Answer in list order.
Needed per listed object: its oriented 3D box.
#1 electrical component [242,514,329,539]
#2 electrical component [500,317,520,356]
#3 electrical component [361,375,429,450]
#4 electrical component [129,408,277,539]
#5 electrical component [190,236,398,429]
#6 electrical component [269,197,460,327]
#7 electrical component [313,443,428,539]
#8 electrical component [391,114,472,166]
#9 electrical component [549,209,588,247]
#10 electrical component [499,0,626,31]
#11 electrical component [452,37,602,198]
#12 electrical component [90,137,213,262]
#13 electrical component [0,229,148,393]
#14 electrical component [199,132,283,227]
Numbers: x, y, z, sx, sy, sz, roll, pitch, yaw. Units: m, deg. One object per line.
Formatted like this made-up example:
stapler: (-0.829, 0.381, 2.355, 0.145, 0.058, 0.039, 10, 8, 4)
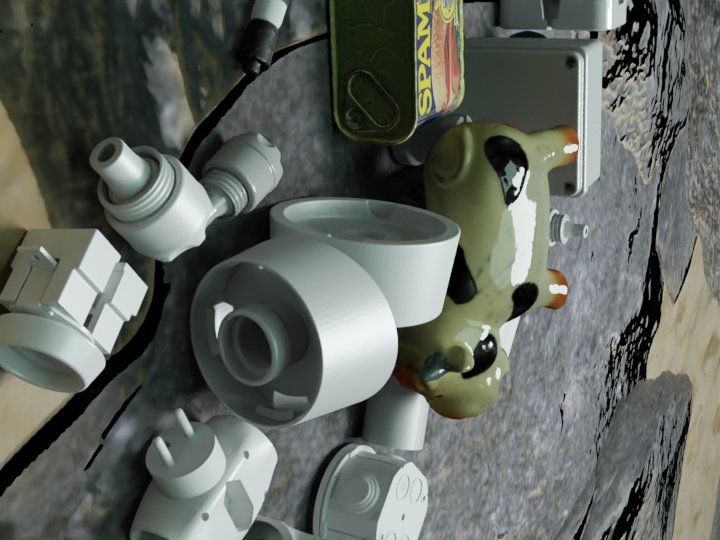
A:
electrical component: (-0.048, 0.166, 0.582, 0.055, 0.089, 0.050, 55, 50, -51)
electrical component: (0.092, 0.024, 0.843, 0.076, 0.047, 0.065, 51, 53, -54)
electrical component: (0.028, 0.080, 0.746, 0.043, 0.043, 0.081, 10, 89, -61)
electrical component: (-0.085, 0.104, 0.549, 0.077, 0.043, 0.079, -56, 142, -38)
electrical component: (-0.038, 0.033, 0.560, 0.064, 0.099, 0.099, -21, 116, -51)
electrical component: (0.000, 0.000, 0.614, 0.108, 0.108, 0.060, -21, 121, -58)
electrical component: (0.007, 0.160, 0.721, 0.080, 0.051, 0.080, -23, 117, -57)
electrical component: (0.050, -0.091, 0.738, 0.040, 0.046, 0.040, -23, 117, -57)
electrical component: (0.171, -0.037, 0.953, 0.035, 0.061, 0.035, -24, 118, -57)
electrical component: (0.160, -0.223, 0.851, 0.054, 0.095, 0.059, -33, 126, -54)
electrical component: (0.120, -0.114, 0.794, 0.056, 0.109, 0.108, -37, 128, -56)
electrical component: (-0.098, -0.035, 0.489, 0.062, 0.043, 0.043, 53, 52, -51)
electrical component: (-0.125, 0.018, 0.454, 0.066, 0.048, 0.055, 59, 39, -49)
electrical component: (-0.067, -0.043, 0.552, 0.061, 0.035, 0.035, -52, 140, -37)
